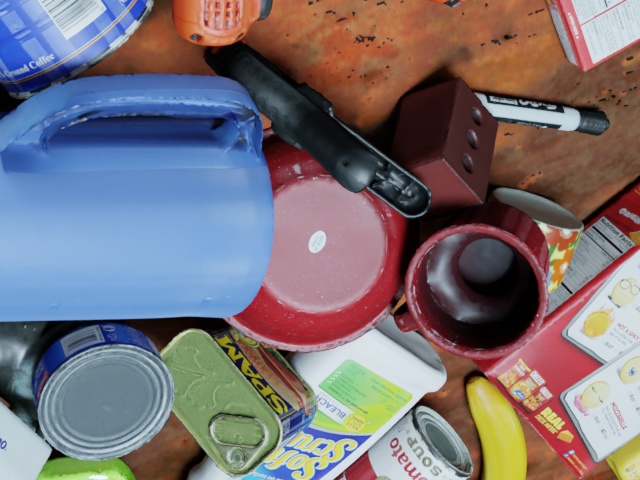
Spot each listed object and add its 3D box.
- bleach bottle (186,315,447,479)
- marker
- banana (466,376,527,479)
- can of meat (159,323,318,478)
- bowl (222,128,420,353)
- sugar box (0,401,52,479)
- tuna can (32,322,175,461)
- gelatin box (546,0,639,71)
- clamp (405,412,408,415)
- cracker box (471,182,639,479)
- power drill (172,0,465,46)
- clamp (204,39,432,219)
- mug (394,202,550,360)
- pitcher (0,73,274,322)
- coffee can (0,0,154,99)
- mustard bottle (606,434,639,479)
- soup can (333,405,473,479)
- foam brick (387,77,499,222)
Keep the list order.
[{"bbox_3d":[-0.021,0.161,0.826,0.102,0.068,0.251,34,105,-22],"label":"bleach bottle"},{"bbox_3d":[0.156,-0.091,0.770,0.121,0.020,0.020,5,116,-20],"label":"marker"},{"bbox_3d":[0.144,0.201,0.914,0.069,0.037,0.198,-1,118,-17],"label":"banana"},{"bbox_3d":[-0.056,0.105,0.743,0.057,0.083,0.102,-45,79,16],"label":"can of meat"},{"bbox_3d":[-0.005,0.001,0.717,0.162,0.055,0.162,-1,95,-9],"label":"bowl"},{"bbox_3d":[-0.267,0.128,0.685,0.177,0.048,0.093,-9,132,36],"label":"sugar box"},{"bbox_3d":[-0.138,0.095,0.676,0.086,0.034,0.086,-10,119,-19],"label":"tuna can"},{"bbox_3d":[0.203,-0.171,0.735,0.089,0.030,0.073,-29,120,-1],"label":"gelatin box"},{"bbox_3d":[0.070,0.235,0.900,0.164,0.036,0.210,41,109,-9],"label":"clamp"},{"bbox_3d":[0.239,0.067,0.852,0.214,0.072,0.164,-40,122,5],"label":"cracker box"},{"bbox_3d":[0.006,-0.203,0.601,0.187,0.057,0.184,-5,121,-20],"label":"power drill"},{"bbox_3d":[-0.010,-0.073,0.648,0.171,0.120,0.039,37,92,14],"label":"clamp"},{"bbox_3d":[0.101,0.028,0.723,0.117,0.081,0.093,-34,95,24],"label":"mug"},{"bbox_3d":[-0.152,-0.021,0.605,0.242,0.145,0.149,-2,97,-36],"label":"pitcher"},{"bbox_3d":[-0.171,-0.163,0.580,0.103,0.103,0.140,-33,122,2],"label":"coffee can"},{"bbox_3d":[0.350,0.166,0.946,0.191,0.058,0.096,-35,123,4],"label":"mustard bottle"},{"bbox_3d":[0.060,0.185,0.828,0.102,0.068,0.068,-43,121,17],"label":"soup can"},{"bbox_3d":[0.082,-0.061,0.721,0.051,0.078,0.053,-18,133,38],"label":"foam brick"}]
